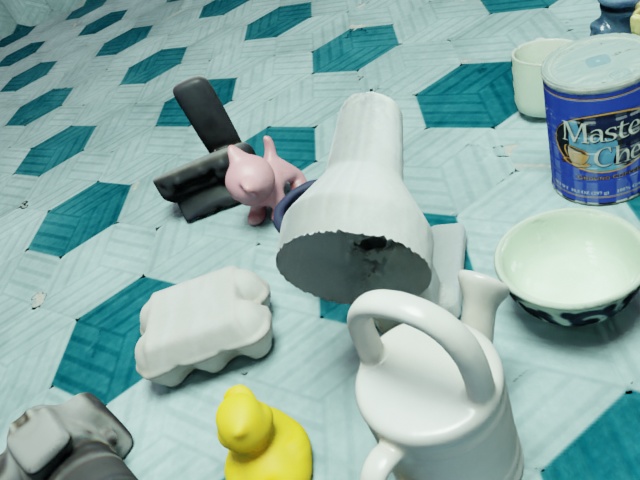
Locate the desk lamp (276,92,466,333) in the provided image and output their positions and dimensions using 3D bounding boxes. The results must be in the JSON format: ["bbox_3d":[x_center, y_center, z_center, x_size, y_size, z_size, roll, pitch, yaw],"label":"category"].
[{"bbox_3d":[0.055,-0.007,0.511,0.117,0.214,0.203,-5,42,22],"label":"desk lamp"}]

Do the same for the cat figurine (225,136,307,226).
[{"bbox_3d":[-0.078,-0.083,0.747,0.067,0.118,0.128,-3,43,25],"label":"cat figurine"}]

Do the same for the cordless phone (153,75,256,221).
[{"bbox_3d":[-0.177,-0.132,0.800,0.147,0.185,0.094,-23,38,1],"label":"cordless phone"}]

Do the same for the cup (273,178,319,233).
[{"bbox_3d":[0.006,0.002,0.622,0.091,0.095,0.117,-14,39,13],"label":"cup"}]

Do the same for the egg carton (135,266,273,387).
[{"bbox_3d":[-0.121,0.090,0.606,0.150,0.070,0.107,-20,38,5],"label":"egg carton"}]

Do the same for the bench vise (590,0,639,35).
[{"bbox_3d":[0.444,-0.370,0.725,0.207,0.220,0.121,-27,38,-3],"label":"bench vise"}]

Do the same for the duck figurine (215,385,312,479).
[{"bbox_3d":[-0.054,0.166,0.470,0.077,0.086,0.104,-27,38,-3],"label":"duck figurine"}]

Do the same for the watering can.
[{"bbox_3d":[0.078,0.096,0.394,0.100,0.194,0.173,-4,42,24],"label":"watering can"}]

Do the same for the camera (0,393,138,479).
[{"bbox_3d":[-0.223,0.215,0.489,0.136,0.101,0.143,21,56,42],"label":"camera"}]
